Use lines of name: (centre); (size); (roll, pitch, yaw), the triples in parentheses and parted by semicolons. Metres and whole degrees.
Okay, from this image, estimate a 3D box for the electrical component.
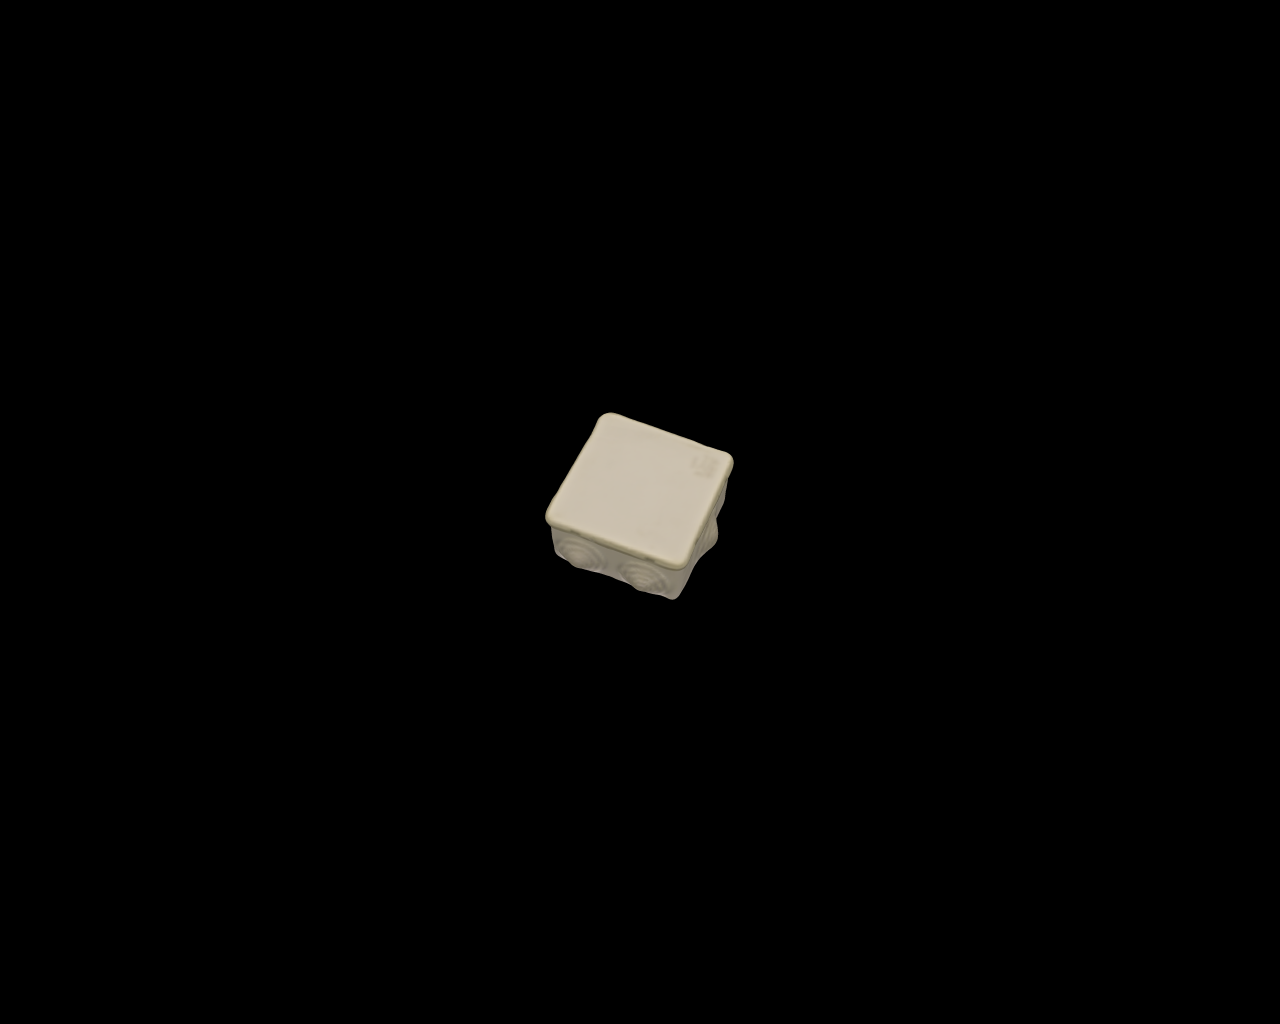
electrical component: (0.001, -0.003, 0.650); (0.100, 0.100, 0.048); (20, -31, 13)
